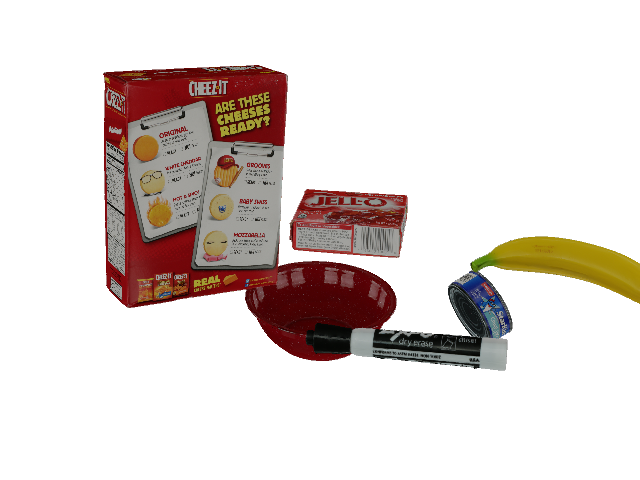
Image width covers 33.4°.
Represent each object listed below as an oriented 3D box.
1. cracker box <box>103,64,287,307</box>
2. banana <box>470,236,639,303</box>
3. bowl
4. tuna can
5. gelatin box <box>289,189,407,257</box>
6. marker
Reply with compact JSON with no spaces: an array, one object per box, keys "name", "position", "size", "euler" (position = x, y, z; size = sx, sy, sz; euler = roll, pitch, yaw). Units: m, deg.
[{"name":"cracker box","position":[-0.121,-0.055,1.019],"size":[0.163,0.214,0.072],"euler":[-8,21,-31]},{"name":"banana","position":[0.252,0.029,1.047],"size":[0.198,0.037,0.069],"euler":[10,47,26]},{"name":"bowl","position":[0.000,0.082,1.146],"size":[0.162,0.055,0.162],"euler":[2,27,-1]},{"name":"tuna can","position":[0.187,0.080,1.261],"size":[0.033,0.086,0.086],"euler":[-30,7,-12]},{"name":"gelatin box","position":[0.024,-0.016,0.873],"size":[0.089,0.030,0.073],"euler":[4,23,8]},{"name":"marker","position":[0.051,0.063,0.641],"size":[0.121,0.020,0.020],"euler":[4,1,11]}]
